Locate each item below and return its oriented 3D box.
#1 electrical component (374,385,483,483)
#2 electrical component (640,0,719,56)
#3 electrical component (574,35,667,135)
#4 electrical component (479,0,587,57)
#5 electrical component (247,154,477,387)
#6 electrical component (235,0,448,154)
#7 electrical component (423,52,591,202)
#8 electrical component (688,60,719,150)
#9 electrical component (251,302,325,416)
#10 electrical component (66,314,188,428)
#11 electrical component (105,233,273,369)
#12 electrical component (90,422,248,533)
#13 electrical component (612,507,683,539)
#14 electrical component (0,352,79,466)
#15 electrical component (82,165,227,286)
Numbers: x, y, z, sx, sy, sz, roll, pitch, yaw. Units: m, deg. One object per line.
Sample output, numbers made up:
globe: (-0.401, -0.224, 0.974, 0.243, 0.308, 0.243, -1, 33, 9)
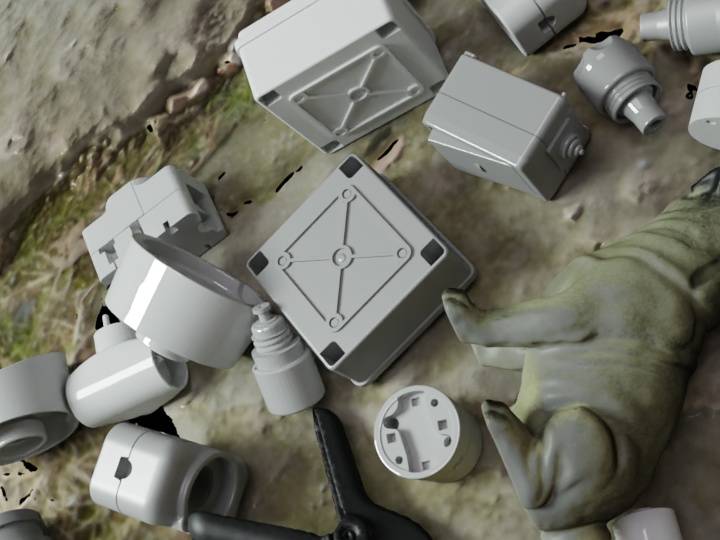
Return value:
electrical component: (0.043, 0.101, 0.651, 0.055, 0.047, 0.055, -9, 69, 25)
electrical component: (0.204, -0.153, 0.658, 0.062, 0.043, 0.043, -3, 72, 28)
electrical component: (0.165, -0.111, 0.664, 0.043, 0.043, 0.062, -37, 61, 12)
electrical component: (0.106, -0.199, 0.720, 0.059, 0.054, 0.095, -38, 60, 11)
electrical component: (0.000, 0.000, 0.704, 0.108, 0.056, 0.108, -46, 58, 7)
electrical component: (-0.009, -0.141, 0.728, 0.109, 0.109, 0.056, -27, 65, 17)
electrical component: (0.096, -0.084, 0.680, 0.096, 0.062, 0.061, 31, 89, 32)
electrical component: (0.253, -0.071, 0.599, 0.138, 0.052, 0.073, 11, 78, 30)
electrical component: (-0.051, 0.058, 0.702, 0.040, 0.040, 0.078, -10, 111, 24)
electrical component: (-0.171, 0.064, 0.778, 0.077, 0.044, 0.079, -25, 63, 18)
electrical component: (-0.121, 0.027, 0.731, 0.108, 0.108, 0.060, 32, 95, 32)
electrical component: (-0.118, 0.137, 0.695, 0.059, 0.095, 0.053, 11, 78, 30)
electrical component: (0.159, 0.160, 0.575, 0.044, 0.044, 0.065, -21, 59, 20)
electrical component: (-0.255, 0.101, 0.782, 0.099, 0.099, 0.064, -32, 67, 15)
electrical component: (-0.154, -0.031, 0.799, 0.089, 0.050, 0.055, -35, 60, 13)
